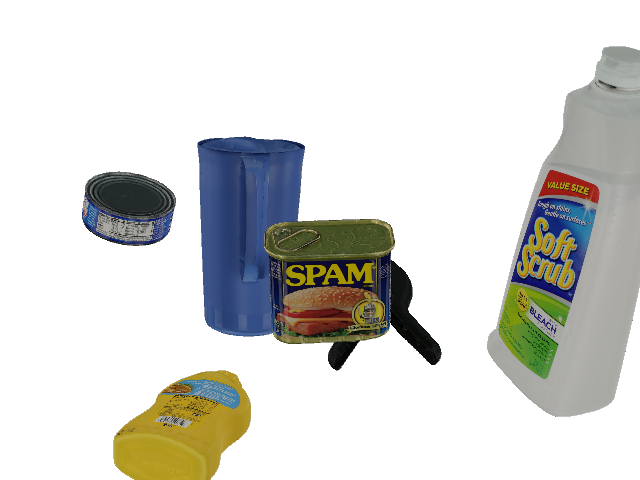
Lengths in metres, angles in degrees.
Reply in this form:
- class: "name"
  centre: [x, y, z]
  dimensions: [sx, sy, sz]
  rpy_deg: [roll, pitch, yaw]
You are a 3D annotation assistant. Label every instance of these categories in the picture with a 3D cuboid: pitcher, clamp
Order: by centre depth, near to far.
- class: "clamp"
  centre: [0.075, 0.077, 1.187]
  dimensions: [0.120, 0.171, 0.039]
  rpy_deg: [7, -42, 2]
- class: "pitcher"
  centre: [-0.089, -0.005, 1.334]
  dimensions: [0.145, 0.243, 0.148]
  rpy_deg: [12, 16, 36]

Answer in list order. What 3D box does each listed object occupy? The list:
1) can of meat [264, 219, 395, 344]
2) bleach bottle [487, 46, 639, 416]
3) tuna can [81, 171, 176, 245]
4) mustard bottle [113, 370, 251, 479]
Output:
- class: "can of meat"
  centre: [0.007, 0.033, 0.854]
  dimensions: [0.102, 0.084, 0.057]
  rpy_deg: [-2, 29, -1]
- class: "bleach bottle"
  centre: [0.173, -0.009, 0.711]
  dimensions: [0.068, 0.251, 0.103]
  rpy_deg: [-10, 33, -21]
- class: "tuna can"
  centre: [-0.182, -0.030, 1.011]
  dimensions: [0.086, 0.034, 0.086]
  rpy_deg: [12, 29, -7]
- class: "mustard bottle"
  centre: [-0.122, 0.176, 1.056]
  dimensions: [0.096, 0.058, 0.191]
  rpy_deg: [7, 18, 15]
